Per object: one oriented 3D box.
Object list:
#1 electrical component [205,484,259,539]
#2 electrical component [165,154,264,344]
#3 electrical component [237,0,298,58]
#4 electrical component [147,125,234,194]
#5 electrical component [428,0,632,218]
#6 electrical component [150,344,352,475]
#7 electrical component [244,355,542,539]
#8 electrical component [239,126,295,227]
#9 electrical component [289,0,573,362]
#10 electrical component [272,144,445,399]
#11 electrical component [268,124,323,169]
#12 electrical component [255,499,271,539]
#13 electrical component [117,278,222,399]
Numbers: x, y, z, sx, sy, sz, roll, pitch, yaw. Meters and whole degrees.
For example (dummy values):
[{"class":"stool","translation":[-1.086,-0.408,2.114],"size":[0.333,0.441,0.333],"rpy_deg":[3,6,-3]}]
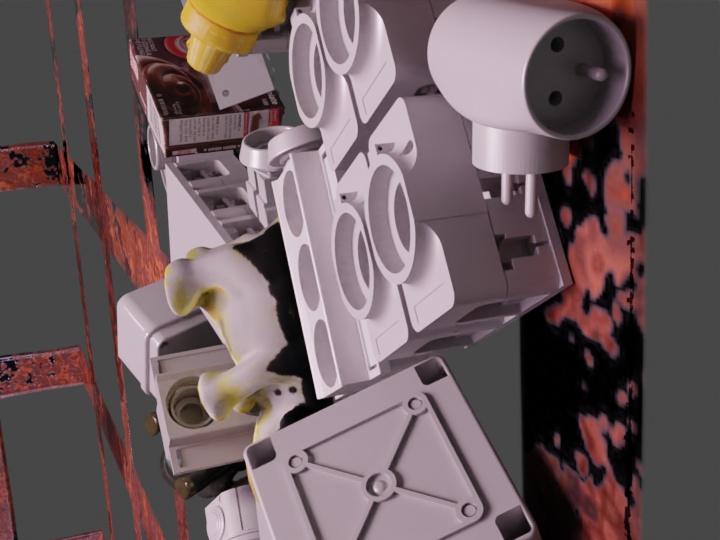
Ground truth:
[{"class":"electrical component","translation":[-0.085,0.209,0.864],"size":[0.080,0.080,0.051],"rpy_deg":[110,151,-53]},{"class":"electrical component","translation":[-0.089,-0.014,0.790],"size":[0.150,0.062,0.089],"rpy_deg":[47,142,50]},{"class":"electrical component","translation":[-0.051,-0.212,0.622],"size":[0.089,0.062,0.150],"rpy_deg":[-122,30,-49]},{"class":"electrical component","translation":[-0.154,-0.111,0.949],"size":[0.108,0.060,0.108],"rpy_deg":[171,90,-71]},{"class":"electrical component","translation":[0.061,-0.060,0.404],"size":[0.077,0.043,0.079],"rpy_deg":[-140,44,-61]},{"class":"electrical component","translation":[-0.073,0.089,0.717],"size":[0.063,0.121,0.078],"rpy_deg":[115,142,-62]},{"class":"electrical component","translation":[0.016,0.111,0.491],"size":[0.056,0.109,0.108],"rpy_deg":[67,177,-47]},{"class":"electrical component","translation":[-0.054,-0.063,0.720],"size":[0.066,0.048,0.055],"rpy_deg":[-130,29,-55]},{"class":"electrical component","translation":[0.021,-0.062,0.488],"size":[0.105,0.060,0.186],"rpy_deg":[133,126,-65]},{"class":"electrical component","translation":[0.000,0.000,0.567],"size":[0.079,0.063,0.121],"rpy_deg":[138,122,-67]},{"class":"electrical component","translation":[-0.027,-0.056,0.648],"size":[0.055,0.048,0.066],"rpy_deg":[71,159,5]},{"class":"electrical component","translation":[-0.007,0.210,0.677],"size":[0.186,0.060,0.105],"rpy_deg":[-168,71,-69]},{"class":"electrical component","translation":[-0.135,0.046,0.877],"size":[0.057,0.113,0.078],"rpy_deg":[43,141,32]}]
